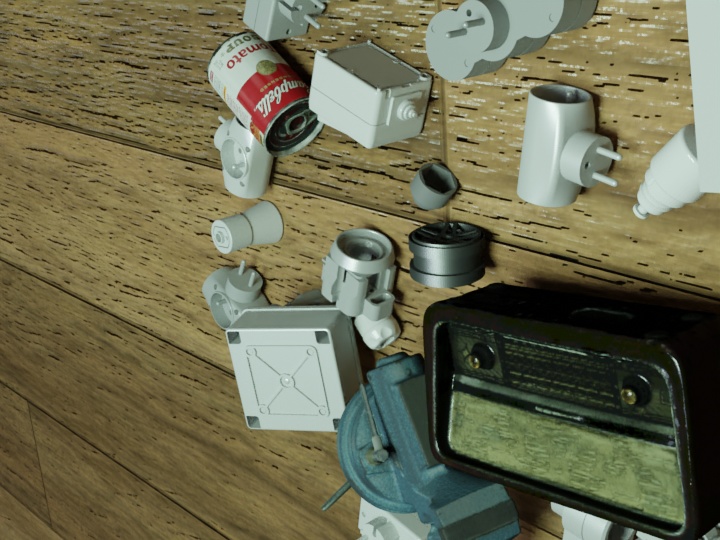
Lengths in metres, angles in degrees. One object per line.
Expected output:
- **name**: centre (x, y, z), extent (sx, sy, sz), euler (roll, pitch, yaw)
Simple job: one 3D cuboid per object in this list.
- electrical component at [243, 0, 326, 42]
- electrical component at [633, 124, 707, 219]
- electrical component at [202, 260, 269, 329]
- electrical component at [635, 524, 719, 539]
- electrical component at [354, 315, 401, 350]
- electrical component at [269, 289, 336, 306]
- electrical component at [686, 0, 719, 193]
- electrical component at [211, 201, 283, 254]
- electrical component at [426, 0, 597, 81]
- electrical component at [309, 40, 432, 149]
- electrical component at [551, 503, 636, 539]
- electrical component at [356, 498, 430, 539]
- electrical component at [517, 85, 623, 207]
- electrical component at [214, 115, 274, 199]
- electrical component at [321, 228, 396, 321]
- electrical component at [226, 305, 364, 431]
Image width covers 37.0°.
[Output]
- **electrical component**: centre (-0.056, -0.236, 0.930), extent (0.076, 0.047, 0.083), euler (44, 136, 30)
- **electrical component**: centre (0.205, -0.060, 0.695), extent (0.040, 0.040, 0.078), euler (57, 141, 17)
- **electrical component**: centre (-0.126, 0.024, 1.138), extent (0.077, 0.044, 0.079), euler (47, 137, 27)
- **electrical component**: centre (0.234, 0.197, 0.762), extent (0.057, 0.058, 0.078), euler (38, 133, 39)
- **electrical component**: centre (0.009, 0.041, 0.987), extent (0.061, 0.035, 0.035), euler (57, 141, 20)
- **electrical component**: centre (-0.063, 0.056, 1.065), extent (0.078, 0.057, 0.058), euler (-34, 79, 52)
- **electrical component**: centre (0.244, -0.138, 0.594), extent (0.105, 0.060, 0.186), euler (8, 112, 49)
- **electrical component**: centre (-0.116, -0.040, 1.079), extent (0.044, 0.065, 0.044), euler (24, 123, 42)
- **electrical component**: centre (0.092, -0.173, 0.755), extent (0.138, 0.074, 0.052), euler (-19, 91, 53)
- **electrical component**: centre (0.011, -0.139, 0.880), extent (0.096, 0.062, 0.061), euler (38, 133, 35)
- **electrical component**: centre (0.174, 0.180, 0.832), extent (0.074, 0.052, 0.138), euler (28, 126, 41)
- **electrical component**: centre (0.026, 0.252, 1.027), extent (0.083, 0.076, 0.047), euler (32, 129, 39)
- **electrical component**: centre (0.149, -0.081, 0.750), extent (0.079, 0.044, 0.077), euler (30, 128, 41)
- **electrical component**: centre (-0.118, -0.123, 1.061), extent (0.079, 0.044, 0.077), euler (42, 135, 31)
- **electrical component**: centre (0.000, 0.000, 0.962), extent (0.078, 0.058, 0.057), euler (39, 136, 35)
- **electrical component**: centre (-0.058, 0.091, 1.001), extent (0.109, 0.056, 0.108), euler (-2, 112, 22)
